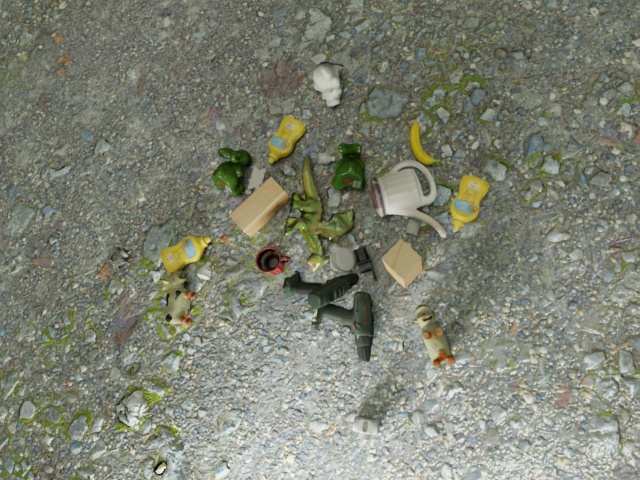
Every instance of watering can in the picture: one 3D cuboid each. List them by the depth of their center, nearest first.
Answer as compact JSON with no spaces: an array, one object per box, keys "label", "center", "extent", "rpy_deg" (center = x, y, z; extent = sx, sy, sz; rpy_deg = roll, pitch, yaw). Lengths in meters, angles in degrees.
[{"label":"watering can","center":[0.293,-0.134,1.755],"extent":[0.224,0.102,0.356],"rpy_deg":[-14,54,6]}]

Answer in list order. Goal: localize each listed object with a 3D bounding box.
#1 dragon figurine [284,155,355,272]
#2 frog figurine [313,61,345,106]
[{"label":"dragon figurine","center":[0.006,-0.093,1.839],"extent":[0.243,0.121,0.414],"rpy_deg":[16,79,-2]},{"label":"frog figurine","center":[0.027,-0.591,1.960],"extent":[0.137,0.122,0.160],"rpy_deg":[6,84,47]}]
